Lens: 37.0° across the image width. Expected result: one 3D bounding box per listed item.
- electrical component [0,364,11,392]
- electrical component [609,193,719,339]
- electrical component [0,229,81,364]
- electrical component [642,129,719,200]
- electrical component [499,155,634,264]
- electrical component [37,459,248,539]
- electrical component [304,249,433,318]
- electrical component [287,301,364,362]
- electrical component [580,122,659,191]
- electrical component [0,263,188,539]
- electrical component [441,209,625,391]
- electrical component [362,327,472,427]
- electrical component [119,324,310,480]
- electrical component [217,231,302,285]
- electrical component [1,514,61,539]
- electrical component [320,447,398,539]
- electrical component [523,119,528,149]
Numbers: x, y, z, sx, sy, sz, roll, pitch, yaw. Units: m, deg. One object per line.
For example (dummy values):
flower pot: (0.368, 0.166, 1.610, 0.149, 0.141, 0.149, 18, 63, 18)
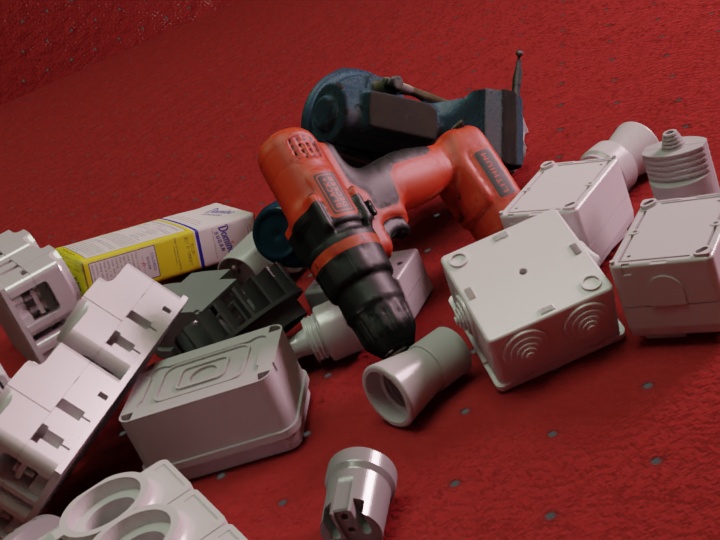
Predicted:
electrical component: (-0.317, 0.123, 0.860, 0.096, 0.061, 0.061, -31, 24, -18)
electrical component: (0.202, -0.005, 0.660, 0.062, 0.061, 0.096, -6, 28, 35)
electrical component: (-0.298, 0.030, 0.989, 0.060, 0.105, 0.186, -32, 24, -21)
electrical component: (0.221, -0.057, 0.732, 0.043, 0.081, 0.043, -19, 23, 9)
electrical component: (0.148, -0.032, 0.770, 0.062, 0.061, 0.096, -2, 31, 40)
electrical component: (-0.108, 0.166, 0.572, 0.089, 0.061, 0.150, -32, 24, -20)
electrical component: (0.000, 0.000, 0.817, 0.083, 0.075, 0.047, -9, 27, 30)
electrical component: (-0.025, 0.046, 0.781, 0.062, 0.043, 0.043, -23, 23, 1)
electrical component: (0.206, -0.086, 0.856, 0.055, 0.045, 0.045, -36, 26, -28)
electrical component: (-0.204, 0.088, 0.752, 0.105, 0.060, 0.186, -53, 6, 38)
electrical component: (0.107, 0.016, 0.682, 0.100, 0.048, 0.099, -24, 44, -2)
electrical component: (0.039, 0.065, 0.685, 0.065, 0.044, 0.044, -32, 24, -32)
electrical component: (-0.095, 0.092, 0.728, 0.113, 0.057, 0.078, -18, 23, 12)
electrical component: (-0.075, -0.014, 0.957, 0.079, 0.044, 0.077, -6, 28, 34)
electrical component: (-0.213, 0.189, 0.633, 0.079, 0.043, 0.077, -40, -2, 21)
electrical component: (-0.002, 0.127, 0.590, 0.040, 0.040, 0.046, -15, 30, 18)
electrical component: (0.125, -0.134, 1.040, 0.064, 0.042, 0.081, -16, 23, 19)
